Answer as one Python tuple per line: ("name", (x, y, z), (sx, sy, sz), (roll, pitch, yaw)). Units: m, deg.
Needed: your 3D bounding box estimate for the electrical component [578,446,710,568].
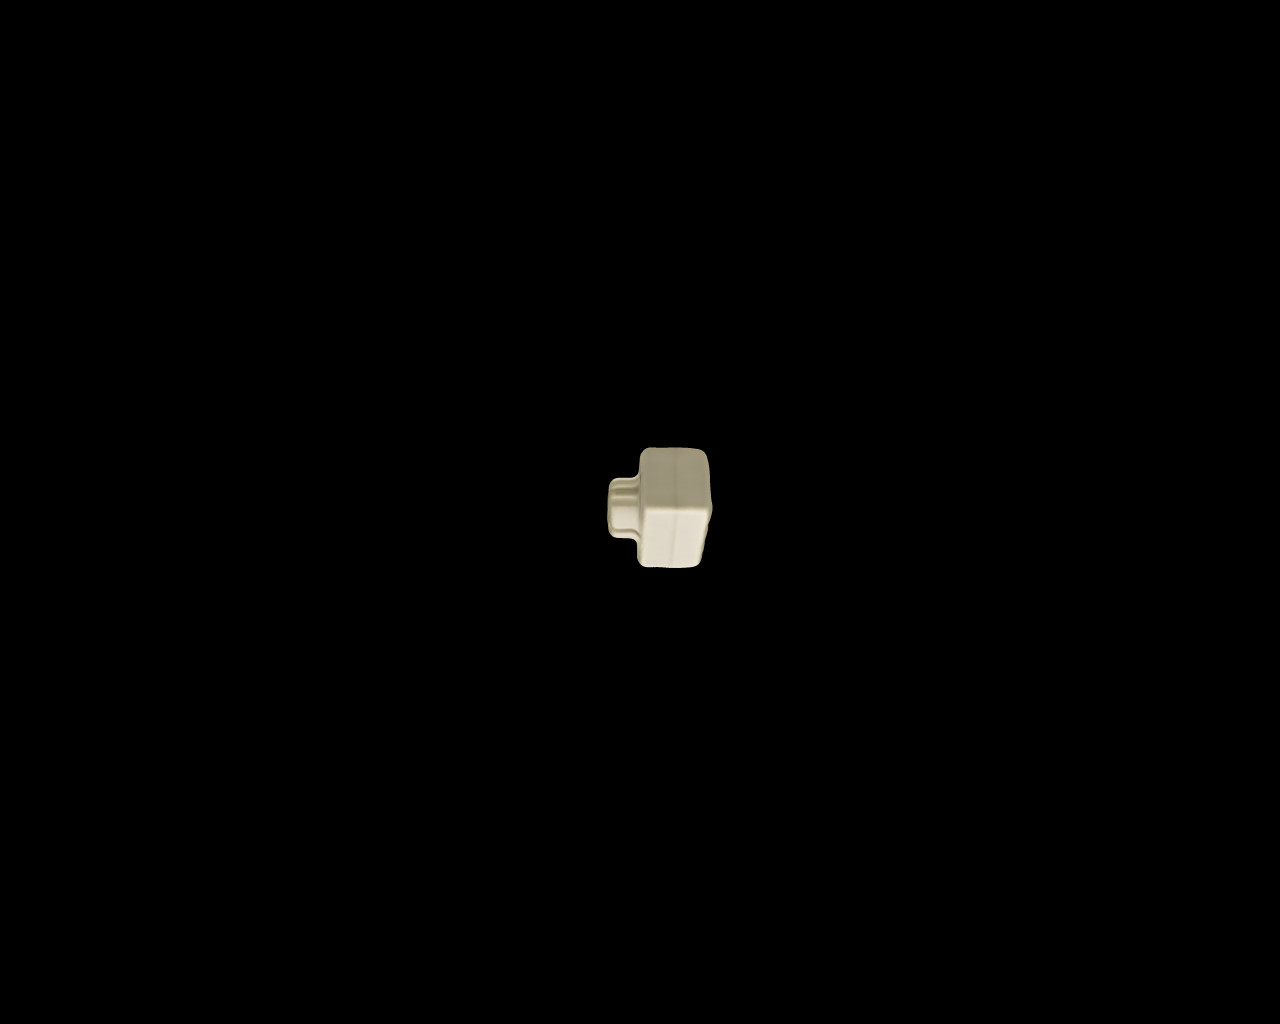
("electrical component", (0.001, -0.003, 0.650), (0.077, 0.047, 0.065), (1, -34, -2))
